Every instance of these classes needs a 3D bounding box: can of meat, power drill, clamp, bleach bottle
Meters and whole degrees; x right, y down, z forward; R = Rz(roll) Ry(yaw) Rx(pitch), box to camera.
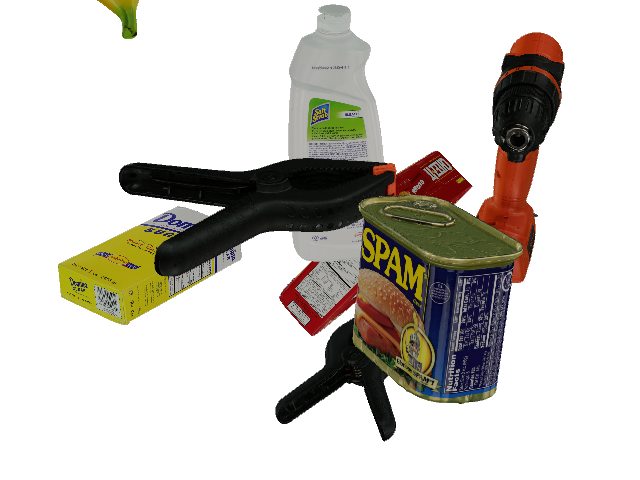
[{"bbox_3d":[0.059,0.030,0.579,0.057,0.084,0.102,-5,22,-25],"label":"can of meat"},{"bbox_3d":[0.162,-0.061,0.886,0.057,0.188,0.184,13,33,11],"label":"power drill"},{"bbox_3d":[-0.046,-0.034,0.803,0.209,0.036,0.165,-12,30,-22],"label":"clamp"},{"bbox_3d":[0.020,-0.103,1.034,0.102,0.251,0.068,-5,31,-10],"label":"bleach bottle"},{"bbox_3d":[0.044,0.132,1.066,0.120,0.039,0.171,17,47,23],"label":"clamp"}]

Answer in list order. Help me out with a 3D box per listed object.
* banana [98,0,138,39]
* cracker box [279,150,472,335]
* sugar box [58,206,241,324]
[{"bbox_3d":[-0.211,-0.202,0.795,0.198,0.069,0.037,16,-37,18],"label":"banana"},{"bbox_3d":[0.063,0.001,1.272,0.214,0.072,0.164,-48,-7,33],"label":"cracker box"},{"bbox_3d":[-0.172,0.021,1.099,0.093,0.048,0.175,20,35,31],"label":"sugar box"}]
